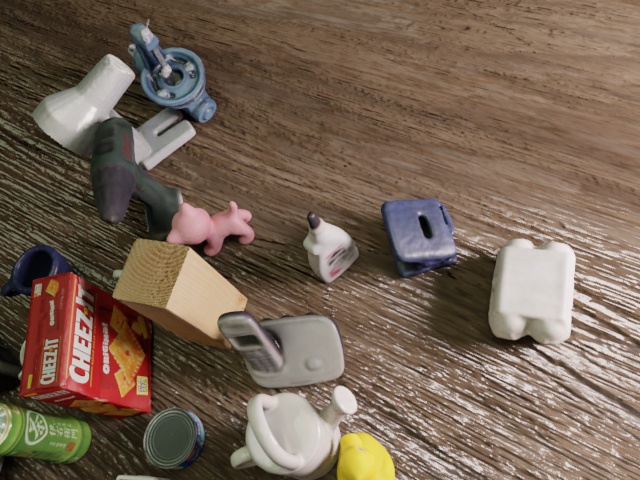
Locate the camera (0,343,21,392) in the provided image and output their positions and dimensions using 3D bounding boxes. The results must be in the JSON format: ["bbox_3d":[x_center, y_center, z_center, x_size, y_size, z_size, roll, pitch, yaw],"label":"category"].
[{"bbox_3d":[-0.603,0.223,0.960,0.142,0.101,0.137,36,79,28],"label":"camera"}]

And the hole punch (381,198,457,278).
[{"bbox_3d":[0.149,-0.012,0.857,0.101,0.091,0.108,-18,62,8],"label":"hole punch"}]

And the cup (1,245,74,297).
[{"bbox_3d":[-0.479,0.074,0.998,0.118,0.095,0.091,-34,61,-1],"label":"cup"}]

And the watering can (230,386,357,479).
[{"bbox_3d":[-0.037,0.242,0.731,0.100,0.194,0.173,38,80,28],"label":"watering can"}]

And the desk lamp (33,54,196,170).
[{"bbox_3d":[-0.371,-0.222,1.040,0.203,0.214,0.117,-38,61,-4],"label":"desk lamp"}]

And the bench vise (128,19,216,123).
[{"bbox_3d":[-0.311,-0.323,1.066,0.206,0.220,0.121,19,72,23],"label":"bench vise"}]

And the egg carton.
[{"bbox_3d":[0.291,0.070,0.789,0.107,0.069,0.150,5,67,19],"label":"egg carton"}]

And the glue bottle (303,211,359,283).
[{"bbox_3d":[0.008,0.003,0.844,0.078,0.173,0.037,-46,61,-8],"label":"glue bottle"}]

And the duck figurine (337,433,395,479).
[{"bbox_3d":[0.053,0.299,0.740,0.077,0.086,0.104,-22,61,5],"label":"duck figurine"}]

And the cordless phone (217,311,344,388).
[{"bbox_3d":[-0.051,0.139,0.790,0.147,0.185,0.094,-12,62,11],"label":"cordless phone"}]

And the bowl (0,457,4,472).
[{"bbox_3d":[-0.560,0.350,0.901,0.167,0.075,0.167,-6,64,13],"label":"bowl"}]

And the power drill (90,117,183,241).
[{"bbox_3d":[-0.307,-0.085,0.958,0.075,0.209,0.229,-23,61,5],"label":"power drill"}]

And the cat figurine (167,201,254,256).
[{"bbox_3d":[-0.186,-0.028,0.948,0.127,0.118,0.067,-22,61,5],"label":"cat figurine"}]
